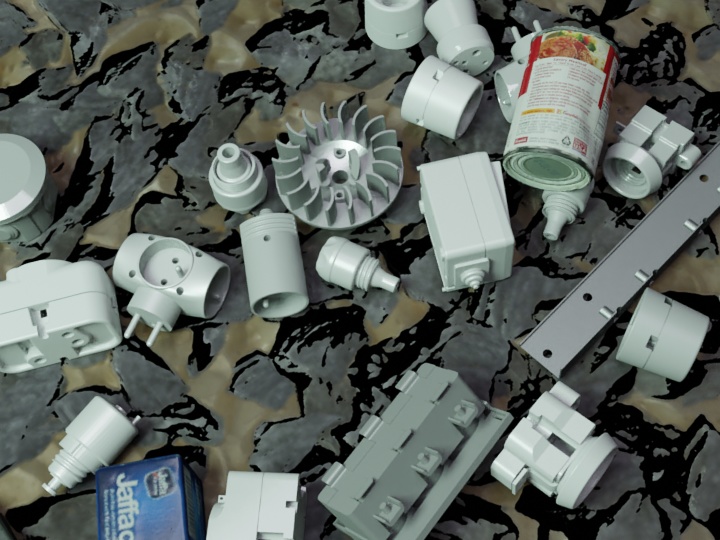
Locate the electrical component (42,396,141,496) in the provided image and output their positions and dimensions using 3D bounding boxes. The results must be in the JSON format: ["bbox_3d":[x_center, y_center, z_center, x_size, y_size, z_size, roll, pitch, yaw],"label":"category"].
[{"bbox_3d":[-0.192,0.125,0.756,0.040,0.040,0.078,34,71,19],"label":"electrical component"}]

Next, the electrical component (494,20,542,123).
[{"bbox_3d":[0.146,-0.165,0.865,0.077,0.044,0.079,-17,72,-3],"label":"electrical component"}]

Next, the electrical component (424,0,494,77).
[{"bbox_3d":[0.082,-0.192,0.887,0.045,0.045,0.055,-17,64,-3],"label":"electrical component"}]

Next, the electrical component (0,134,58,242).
[{"bbox_3d":[-0.282,-0.063,0.851,0.080,0.051,0.080,-2,64,4],"label":"electrical component"}]

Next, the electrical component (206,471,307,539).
[{"bbox_3d":[-0.069,0.183,0.711,0.056,0.050,0.089,1,64,6],"label":"electrical component"}]

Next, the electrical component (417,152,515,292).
[{"bbox_3d":[0.083,-0.031,0.797,0.061,0.061,0.096,-13,63,-1],"label":"electrical component"}]

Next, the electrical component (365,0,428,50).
[{"bbox_3d":[0.030,-0.222,0.905,0.055,0.047,0.055,-2,64,4],"label":"electrical component"}]

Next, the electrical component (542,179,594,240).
[{"bbox_3d":[0.155,-0.051,0.817,0.035,0.035,0.061,19,70,14],"label":"electrical component"}]

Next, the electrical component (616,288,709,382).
[{"bbox_3d":[0.212,0.047,0.753,0.047,0.055,0.055,24,68,12],"label":"electrical component"}]

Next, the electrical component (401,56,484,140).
[{"bbox_3d":[0.067,-0.136,0.856,0.047,0.055,0.055,27,69,13],"label":"electrical component"}]

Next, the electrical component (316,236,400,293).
[{"bbox_3d":[0.000,0.000,0.805,0.061,0.035,0.035,23,68,12],"label":"electrical component"}]

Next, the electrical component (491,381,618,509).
[{"bbox_3d":[0.134,0.122,0.720,0.057,0.058,0.078,35,71,23],"label":"electrical component"}]

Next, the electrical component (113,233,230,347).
[{"bbox_3d":[-0.148,0.019,0.803,0.077,0.044,0.079,19,67,14],"label":"electrical component"}]

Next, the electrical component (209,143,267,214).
[{"bbox_3d":[-0.096,-0.074,0.834,0.043,0.062,0.043,-2,64,4],"label":"electrical component"}]

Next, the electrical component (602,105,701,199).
[{"bbox_3d":[0.218,-0.088,0.824,0.066,0.048,0.055,35,64,20],"label":"electrical component"}]

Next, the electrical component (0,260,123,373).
[{"bbox_3d":[-0.230,0.032,0.798,0.095,0.053,0.059,-15,64,-2],"label":"electrical component"}]

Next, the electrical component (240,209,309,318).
[{"bbox_3d":[-0.066,-0.009,0.810,0.043,0.043,0.081,-11,63,0],"label":"electrical component"}]

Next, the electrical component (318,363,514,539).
[{"bbox_3d":[0.034,0.127,0.716,0.121,0.063,0.079,-50,29,-18],"label":"electrical component"}]
